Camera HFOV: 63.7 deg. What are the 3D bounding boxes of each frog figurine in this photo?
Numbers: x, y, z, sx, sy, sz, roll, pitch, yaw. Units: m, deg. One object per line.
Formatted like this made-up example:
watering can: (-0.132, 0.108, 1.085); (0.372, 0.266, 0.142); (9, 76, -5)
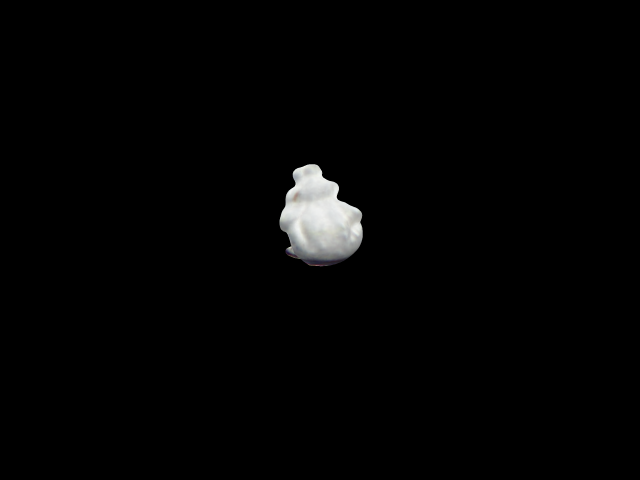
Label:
frog figurine: (0.003, -0.043, 0.850); (0.137, 0.157, 0.124); (1, 17, 4)
